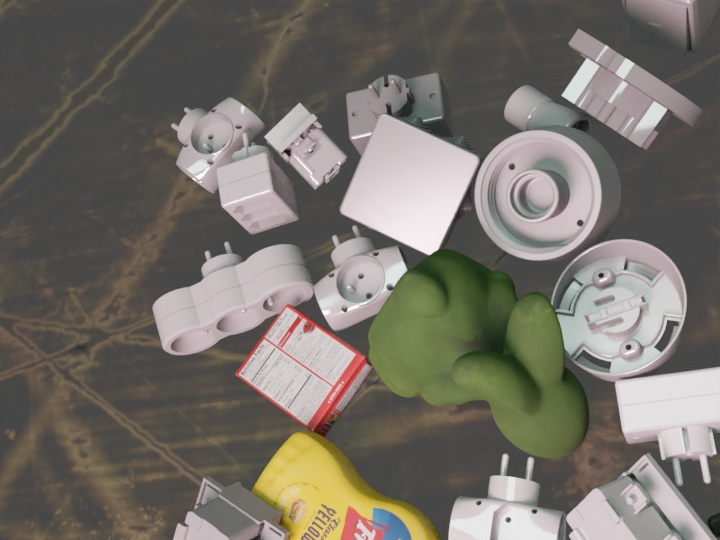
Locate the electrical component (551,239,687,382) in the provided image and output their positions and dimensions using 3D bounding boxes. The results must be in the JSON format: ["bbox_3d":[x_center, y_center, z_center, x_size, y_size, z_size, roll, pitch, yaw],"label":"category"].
[{"bbox_3d":[0.189,0.032,0.786,0.099,0.064,0.099,-7,69,18],"label":"electrical component"}]

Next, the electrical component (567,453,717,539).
[{"bbox_3d":[0.200,0.198,0.721,0.121,0.063,0.078,55,133,27],"label":"electrical component"}]

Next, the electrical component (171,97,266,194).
[{"bbox_3d":[-0.138,-0.121,0.973,0.079,0.044,0.077,35,84,26],"label":"electrical component"}]

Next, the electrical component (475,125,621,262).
[{"bbox_3d":[0.140,-0.057,0.825,0.108,0.060,0.108,3,97,25],"label":"electrical component"}]

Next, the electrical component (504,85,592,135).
[{"bbox_3d":[0.151,-0.123,0.881,0.044,0.044,0.065,-47,59,-3],"label":"electrical component"}]

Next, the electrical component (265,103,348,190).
[{"bbox_3d":[-0.044,-0.103,0.920,0.042,0.081,0.064,-45,92,-1],"label":"electrical component"}]

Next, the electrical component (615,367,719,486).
[{"bbox_3d":[0.229,0.114,0.760,0.083,0.047,0.075,-10,69,14],"label":"electrical component"}]

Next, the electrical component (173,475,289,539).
[{"bbox_3d":[-0.108,0.226,0.790,0.079,0.063,0.121,28,112,26],"label":"electrical component"}]

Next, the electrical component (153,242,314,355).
[{"bbox_3d":[-0.112,0.011,0.910,0.138,0.052,0.073,-24,64,9],"label":"electrical component"}]

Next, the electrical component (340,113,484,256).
[{"bbox_3d":[0.044,-0.070,0.867,0.100,0.048,0.099,26,104,10],"label":"electrical component"}]

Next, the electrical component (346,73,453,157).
[{"bbox_3d":[0.028,-0.139,0.907,0.083,0.075,0.047,-11,67,14],"label":"electrical component"}]

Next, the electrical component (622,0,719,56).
[{"bbox_3d":[0.246,-0.221,0.854,0.062,0.096,0.061,23,81,25],"label":"electrical component"}]

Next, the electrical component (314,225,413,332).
[{"bbox_3d":[0.000,0.000,0.881,0.077,0.044,0.079,-26,64,8],"label":"electrical component"}]

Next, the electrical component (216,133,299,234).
[{"bbox_3d":[-0.091,-0.082,0.930,0.047,0.065,0.076,-17,66,12],"label":"electrical component"}]

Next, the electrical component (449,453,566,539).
[{"bbox_3d":[0.110,0.173,0.779,0.077,0.043,0.079,4,71,20],"label":"electrical component"}]
